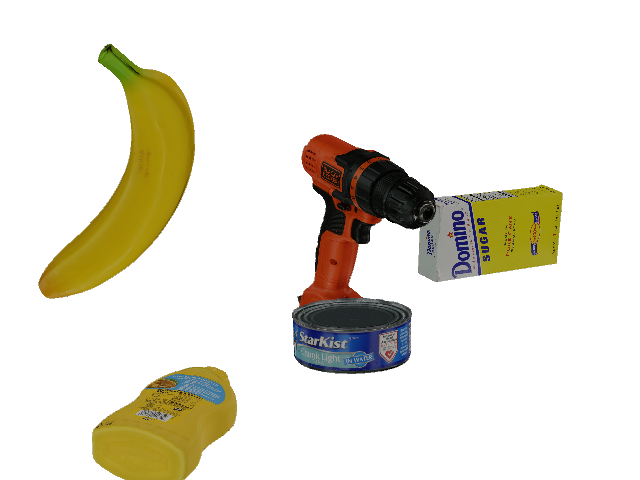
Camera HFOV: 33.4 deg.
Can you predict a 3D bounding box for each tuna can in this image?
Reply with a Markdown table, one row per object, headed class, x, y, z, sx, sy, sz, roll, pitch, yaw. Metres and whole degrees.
| class | x | y | z | sx | sy | sz | roll | pitch | yaw |
| --- | --- | --- | --- | --- | --- | --- | --- | --- | --- |
| tuna can | 0.022 | 0.067 | 0.763 | 0.086 | 0.034 | 0.086 | -1 | 11 | 0 |

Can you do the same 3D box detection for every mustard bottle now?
| class | x | y | z | sx | sy | sz | roll | pitch | yaw |
| --- | --- | --- | --- | --- | --- | --- | --- | --- | --- |
| mustard bottle | -0.135 | 0.168 | 1.037 | 0.096 | 0.058 | 0.191 | 7 | 18 | 17 |

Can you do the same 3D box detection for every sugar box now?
| class | x | y | z | sx | sy | sz | roll | pitch | yaw |
| --- | --- | --- | --- | --- | --- | --- | --- | --- | --- |
| sugar box | 0.201 | -0.009 | 1.255 | 0.175 | 0.093 | 0.048 | -9 | 19 | -28 |

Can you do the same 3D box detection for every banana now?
| class | x | y | z | sx | sy | sz | roll | pitch | yaw |
| --- | --- | --- | --- | --- | --- | --- | --- | --- | --- |
| banana | -0.119 | -0.032 | 0.647 | 0.069 | 0.198 | 0.037 | 18 | 37 | -10 |

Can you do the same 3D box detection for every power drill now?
| class | x | y | z | sx | sy | sz | roll | pitch | yaw |
| --- | --- | --- | --- | --- | --- | --- | --- | --- | --- |
| power drill | 0.039 | 0.007 | 1.009 | 0.057 | 0.188 | 0.185 | -6 | 24 | -30 |
